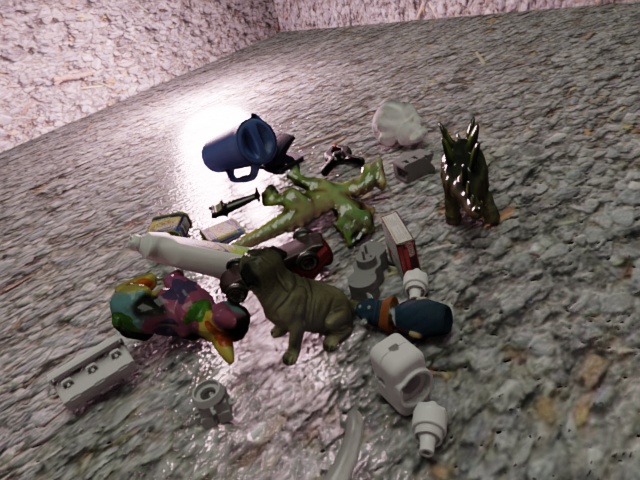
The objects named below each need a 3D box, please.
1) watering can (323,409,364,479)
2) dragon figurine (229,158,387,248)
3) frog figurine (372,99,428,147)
[{"bbox_3d":[-0.018,0.331,0.486,0.224,0.102,0.355,-15,32,1],"label":"watering can"},{"bbox_3d":[0.003,-0.057,1.130,0.244,0.119,0.417,21,53,34],"label":"dragon figurine"},{"bbox_3d":[0.219,-0.314,1.433,0.136,0.121,0.163,-44,36,17],"label":"frog figurine"}]
